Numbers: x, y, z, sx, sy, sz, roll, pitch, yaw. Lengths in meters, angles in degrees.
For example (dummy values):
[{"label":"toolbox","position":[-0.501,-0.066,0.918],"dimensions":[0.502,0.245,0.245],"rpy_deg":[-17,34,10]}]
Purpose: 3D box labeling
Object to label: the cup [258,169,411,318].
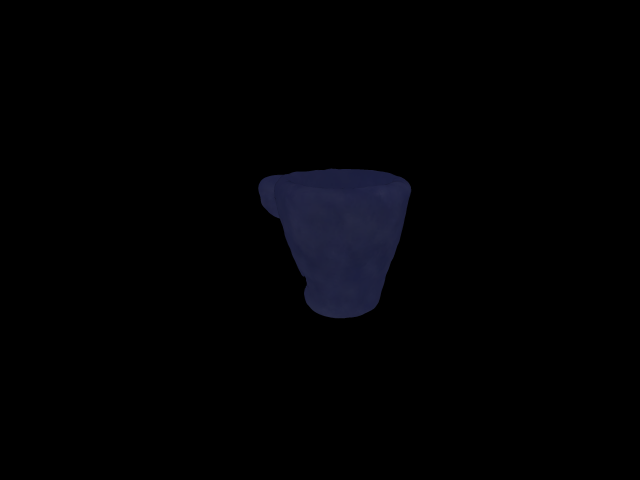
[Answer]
[{"label":"cup","position":[0.004,0.001,0.400],"dimensions":[0.117,0.095,0.092],"rpy_deg":[10,18,33]}]
